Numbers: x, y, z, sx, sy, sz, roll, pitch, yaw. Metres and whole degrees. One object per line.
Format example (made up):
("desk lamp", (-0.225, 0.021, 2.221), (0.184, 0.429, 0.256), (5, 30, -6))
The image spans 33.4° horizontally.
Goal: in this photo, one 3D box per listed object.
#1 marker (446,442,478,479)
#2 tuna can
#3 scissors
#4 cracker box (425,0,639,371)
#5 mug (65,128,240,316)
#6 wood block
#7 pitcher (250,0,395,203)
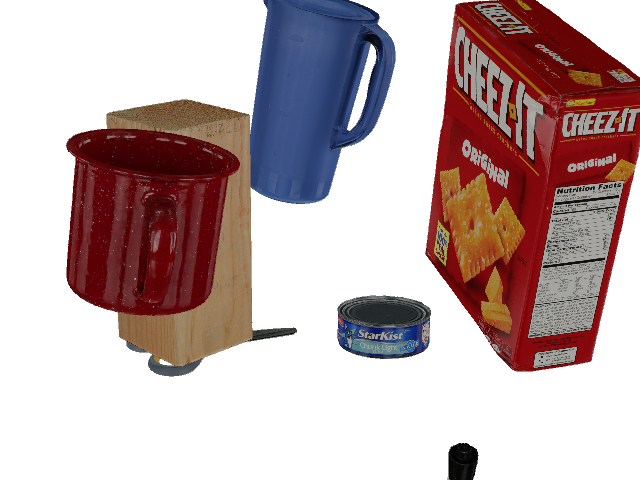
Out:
("marker", (0.089, 0.178, 0.702), (0.020, 0.121, 0.020), (1, 36, -1))
("tuna can", (0.058, 0.079, 0.979), (0.086, 0.034, 0.086), (1, 14, 0))
("scissors", (-0.113, 0.121, 1.188), (0.201, 0.016, 0.096), (3, 26, -16))
("cracker box", (0.140, -0.040, 0.751), (0.072, 0.214, 0.164), (-8, 34, -16))
("mug", (-0.092, -0.006, 0.575), (0.093, 0.081, 0.117), (3, 19, -19))
("wood block", (-0.121, -0.010, 0.927), (0.091, 0.206, 0.090), (19, 26, 41))
("pitcher", (-0.010, -0.168, 1.279), (0.145, 0.243, 0.149), (6, 23, -14))
